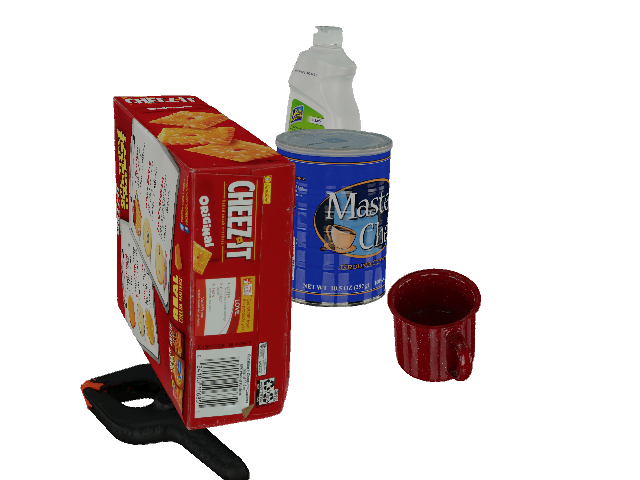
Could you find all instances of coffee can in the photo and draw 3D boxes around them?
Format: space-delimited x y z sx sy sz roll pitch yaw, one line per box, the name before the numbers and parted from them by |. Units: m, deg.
coffee can | 0.010 -0.023 0.954 0.103 0.140 0.103 1 15 -1

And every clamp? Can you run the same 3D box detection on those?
clamp | -0.112 0.134 0.891 0.172 0.039 0.120 14 37 20

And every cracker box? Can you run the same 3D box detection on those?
cracker box | -0.084 0.002 0.711 0.072 0.164 0.214 -4 19 -21

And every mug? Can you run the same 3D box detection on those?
mug | 0.121 0.095 1.073 0.093 0.081 0.117 -19 38 -17

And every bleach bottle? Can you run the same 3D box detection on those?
bleach bottle | 0.006 -0.100 1.142 0.103 0.251 0.067 18 21 38
